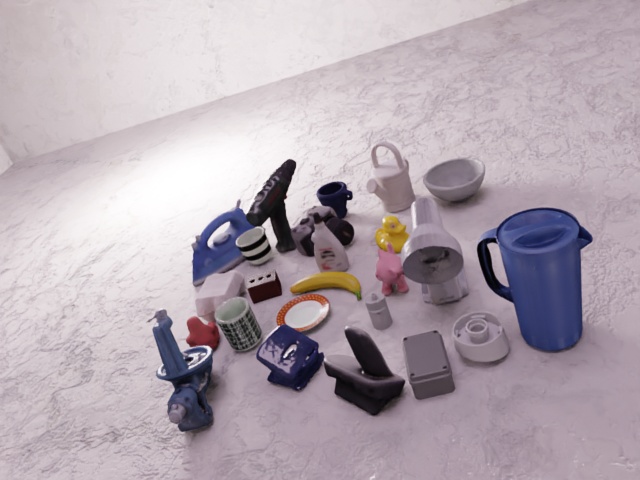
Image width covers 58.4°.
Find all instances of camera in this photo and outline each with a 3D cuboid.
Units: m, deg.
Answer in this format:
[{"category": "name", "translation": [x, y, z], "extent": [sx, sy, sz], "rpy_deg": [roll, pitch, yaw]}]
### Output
[{"category": "camera", "translation": [0.013, -0.028, 1.527], "extent": [0.143, 0.101, 0.136], "rpy_deg": [-37, 34, -26]}]

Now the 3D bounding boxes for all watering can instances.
[{"category": "watering can", "translation": [0.190, -0.177, 1.566], "extent": [0.100, 0.194, 0.173], "rpy_deg": [-6, 34, 23]}]

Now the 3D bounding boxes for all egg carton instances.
[{"category": "egg carton", "translation": [-0.250, 0.140, 1.446], "extent": [0.107, 0.069, 0.150], "rpy_deg": [-11, 32, 16]}]

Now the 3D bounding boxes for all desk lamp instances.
[{"category": "desk lamp", "translation": [0.235, 0.032, 1.188], "extent": [0.117, 0.214, 0.203], "rpy_deg": [-12, 32, 14]}]

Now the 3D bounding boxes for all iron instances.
[{"category": "iron", "translation": [-0.283, 0.002, 1.614], "extent": [0.118, 0.142, 0.259], "rpy_deg": [14, 45, 44]}]

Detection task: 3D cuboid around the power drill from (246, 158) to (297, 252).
[{"category": "power drill", "translation": [-0.106, -0.084, 1.581], "extent": [0.075, 0.209, 0.230], "rpy_deg": [4, 38, 35]}]

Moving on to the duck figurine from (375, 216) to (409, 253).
[{"category": "duck figurine", "translation": [0.179, -0.022, 1.433], "extent": [0.104, 0.086, 0.078], "rpy_deg": [13, 44, 43]}]

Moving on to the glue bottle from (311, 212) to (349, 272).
[{"category": "glue bottle", "translation": [0.013, 0.005, 1.403], "extent": [0.078, 0.173, 0.037], "rpy_deg": [-12, 32, 14]}]

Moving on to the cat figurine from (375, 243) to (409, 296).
[{"category": "cat figurine", "translation": [0.159, 0.059, 1.286], "extent": [0.067, 0.118, 0.128], "rpy_deg": [-10, 32, 17]}]

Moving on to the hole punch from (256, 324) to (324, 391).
[{"category": "hole punch", "translation": [-0.059, 0.235, 1.162], "extent": [0.100, 0.091, 0.109], "rpy_deg": [6, 40, 37]}]

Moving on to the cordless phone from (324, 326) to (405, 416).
[{"category": "cordless phone", "translation": [0.065, 0.210, 1.034], "extent": [0.147, 0.185, 0.094], "rpy_deg": [11, 43, 42]}]

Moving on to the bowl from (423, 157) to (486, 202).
[{"category": "bowl", "translation": [0.365, -0.152, 1.540], "extent": [0.167, 0.075, 0.167], "rpy_deg": [-15, 31, 9]}]

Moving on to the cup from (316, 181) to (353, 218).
[{"category": "cup", "translation": [0.055, -0.107, 1.634], "extent": [0.117, 0.095, 0.092], "rpy_deg": [8, 41, 39]}]

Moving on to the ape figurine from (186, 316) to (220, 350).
[{"category": "ape figurine", "translation": [-0.277, 0.213, 1.325], "extent": [0.078, 0.092, 0.076], "rpy_deg": [-25, 31, -7]}]

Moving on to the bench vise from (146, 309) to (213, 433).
[{"category": "bench vise", "translation": [-0.269, 0.252, 1.132], "extent": [0.121, 0.220, 0.206], "rpy_deg": [-26, 31, -10]}]
